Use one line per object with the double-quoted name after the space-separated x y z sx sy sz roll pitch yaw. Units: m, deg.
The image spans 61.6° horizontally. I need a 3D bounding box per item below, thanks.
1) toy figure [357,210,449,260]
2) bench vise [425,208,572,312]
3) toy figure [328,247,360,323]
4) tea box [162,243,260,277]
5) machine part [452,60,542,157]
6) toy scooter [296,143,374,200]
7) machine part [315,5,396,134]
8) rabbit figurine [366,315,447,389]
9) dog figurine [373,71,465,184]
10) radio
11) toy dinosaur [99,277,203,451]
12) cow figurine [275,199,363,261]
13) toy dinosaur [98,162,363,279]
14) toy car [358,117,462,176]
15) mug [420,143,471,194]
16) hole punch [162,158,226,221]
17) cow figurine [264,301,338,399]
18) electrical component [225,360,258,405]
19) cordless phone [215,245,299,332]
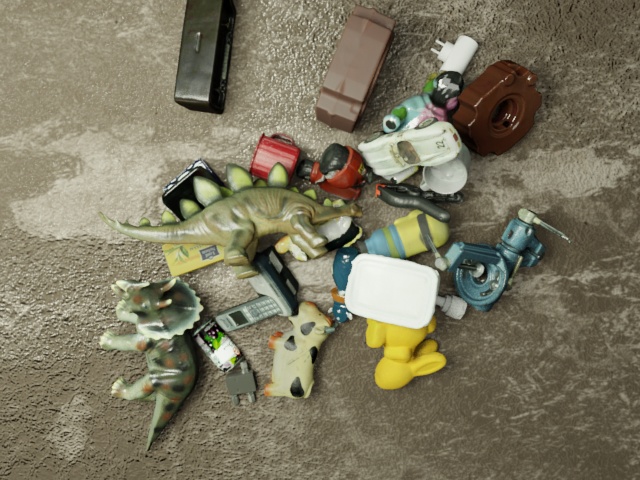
0.165 0.003 1.056 0.180 0.089 0.082 -19 118 -1 "toy figure"
0.314 0.035 1.004 0.240 0.129 0.223 9 126 -36 "bench vise"
0.053 0.092 1.071 0.058 0.064 0.154 -8 114 -26 "toy figure"
-0.213 0.012 1.069 0.170 0.098 0.068 -21 89 4 "tea box"
0.338 -0.243 1.015 0.179 0.056 0.179 -16 131 -20 "machine part"
0.045 -0.122 1.033 0.135 0.184 0.075 27 76 -22 "toy scooter"
0.066 -0.309 0.999 0.087 0.201 0.201 24 92 0 "machine part"
0.161 0.216 1.066 0.162 0.122 0.173 6 106 -7 "rabbit figurine"
0.198 -0.234 1.051 0.108 0.191 0.219 38 58 3 "dog figurine"
-0.219 -0.364 1.045 0.073 0.131 0.229 9 91 2 "radio"
-0.303 0.232 1.046 0.192 0.131 0.404 -5 111 15 "toy dinosaur"
-0.003 -0.003 1.078 0.167 0.068 0.098 -33 96 3 "cow figurine"
-0.144 -0.035 0.968 0.471 0.105 0.198 -10 64 -17 "toy dinosaur"
0.151 -0.158 0.937 0.073 0.202 0.056 54 53 -26 "toy car"
0.241 -0.140 1.026 0.081 0.107 0.109 38 134 -4 "mug"
-0.247 -0.090 1.083 0.142 0.092 0.115 -40 119 -1 "hole punch"
-0.036 0.219 1.073 0.127 0.085 0.194 7 89 8 "cow figurine"
-0.163 0.292 1.103 0.063 0.021 0.093 -9 104 3 "electrical component"
-0.146 0.104 1.070 0.184 0.089 0.146 -24 115 18 "cordless phone"
